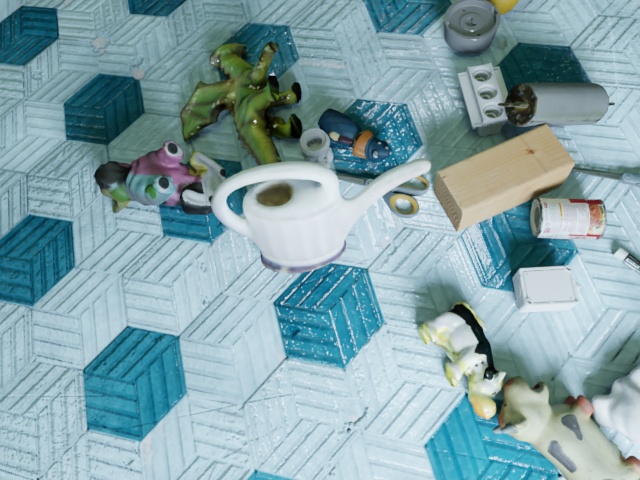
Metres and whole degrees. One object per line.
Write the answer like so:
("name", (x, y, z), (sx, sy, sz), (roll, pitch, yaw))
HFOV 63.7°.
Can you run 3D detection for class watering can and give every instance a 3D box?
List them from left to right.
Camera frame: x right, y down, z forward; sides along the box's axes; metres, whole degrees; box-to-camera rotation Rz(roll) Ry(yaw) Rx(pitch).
("watering can", (0.003, -0.042, 0.839), (0.347, 0.219, 0.106), (-4, 50, 6))

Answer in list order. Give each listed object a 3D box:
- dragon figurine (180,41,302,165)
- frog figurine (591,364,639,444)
("dragon figurine", (-0.169, -0.247, 1.026), (0.242, 0.120, 0.418), (-9, 64, 22))
("frog figurine", (0.483, 0.248, 0.734), (0.157, 0.123, 0.139), (-32, 72, 33))
